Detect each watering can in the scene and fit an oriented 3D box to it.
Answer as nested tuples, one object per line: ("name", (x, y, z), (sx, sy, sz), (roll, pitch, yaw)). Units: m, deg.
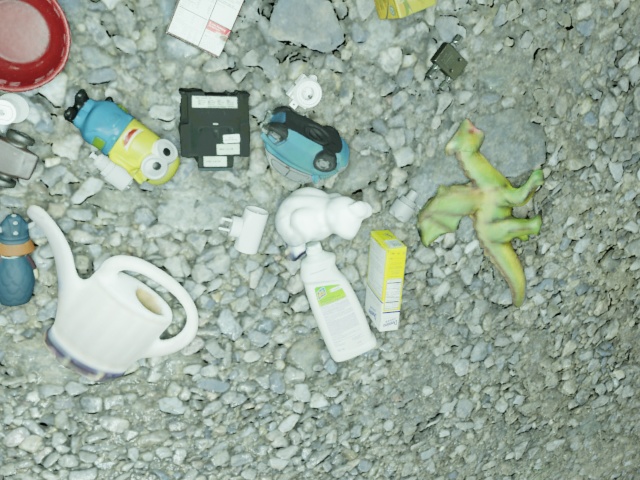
("watering can", (-0.376, 0.107, 0.864), (0.344, 0.105, 0.223), (39, 97, -25))

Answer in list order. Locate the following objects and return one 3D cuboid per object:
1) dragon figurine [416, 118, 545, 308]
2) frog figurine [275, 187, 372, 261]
("dragon figurine", (0.314, -0.037, 1.035), (0.243, 0.124, 0.404), (-2, 109, 3))
("frog figurine", (0.003, -0.045, 0.886), (0.139, 0.157, 0.123), (-23, 86, -42))
